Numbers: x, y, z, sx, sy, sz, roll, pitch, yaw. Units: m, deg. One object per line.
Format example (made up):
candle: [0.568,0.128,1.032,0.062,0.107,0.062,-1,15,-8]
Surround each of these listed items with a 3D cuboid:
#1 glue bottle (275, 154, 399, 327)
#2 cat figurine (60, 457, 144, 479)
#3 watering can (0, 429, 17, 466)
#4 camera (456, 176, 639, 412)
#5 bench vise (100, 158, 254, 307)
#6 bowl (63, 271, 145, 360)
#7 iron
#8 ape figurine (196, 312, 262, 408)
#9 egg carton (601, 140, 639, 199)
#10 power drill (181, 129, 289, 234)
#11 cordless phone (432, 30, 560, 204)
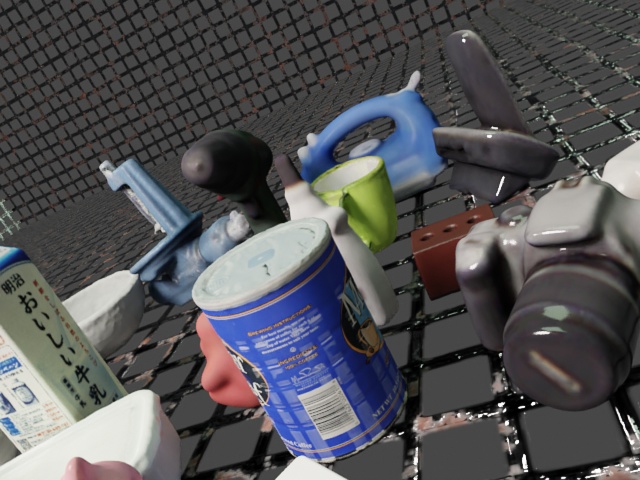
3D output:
glue bottle: [0.005,0.002,0.510,0.078,0.173,0.037,-11,25,38]
cat figurine: [-0.112,0.174,0.308,0.067,0.118,0.127,-30,20,-7]
watering can: [-0.413,0.178,0.572,0.100,0.194,0.173,-16,22,29]
camera: [0.146,0.031,0.363,0.142,0.101,0.137,-9,26,41]
bench vise: [-0.176,-0.023,0.738,0.207,0.220,0.121,-21,21,18]
bowl: [-0.298,0.115,0.765,0.167,0.075,0.167,-24,20,9]
iron: [0.058,-0.121,0.801,0.258,0.142,0.118,-24,20,9]
ape figurine: [-0.074,0.096,0.495,0.078,0.092,0.076,-36,21,-23]
egg carton: [0.289,-0.049,0.427,0.150,0.069,0.107,-32,20,-13]
power drill: [-0.067,-0.030,0.631,0.075,0.209,0.229,-24,20,8]
cordless phone: [0.176,-0.146,0.646,0.094,0.185,0.147,-31,20,-12]
